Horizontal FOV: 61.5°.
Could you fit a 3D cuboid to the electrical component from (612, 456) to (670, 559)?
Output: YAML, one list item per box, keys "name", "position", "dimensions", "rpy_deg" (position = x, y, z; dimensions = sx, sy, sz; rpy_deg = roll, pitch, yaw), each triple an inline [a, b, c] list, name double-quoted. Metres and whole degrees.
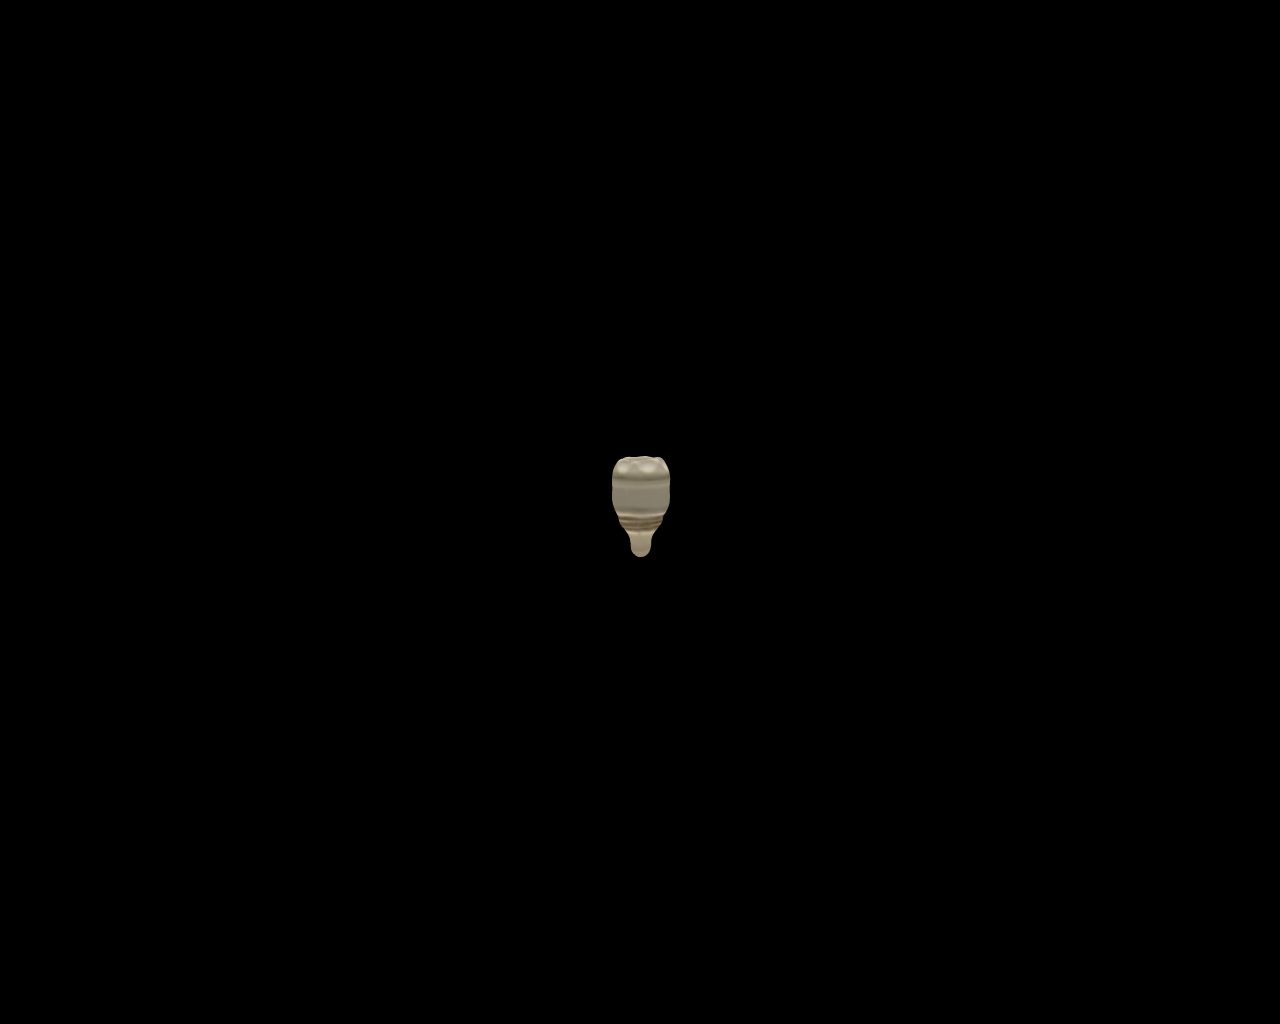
- name: "electrical component"
  position: [0.001, -0.003, 0.650]
  dimensions: [0.035, 0.061, 0.035]
  rpy_deg: [0, 8, 0]
